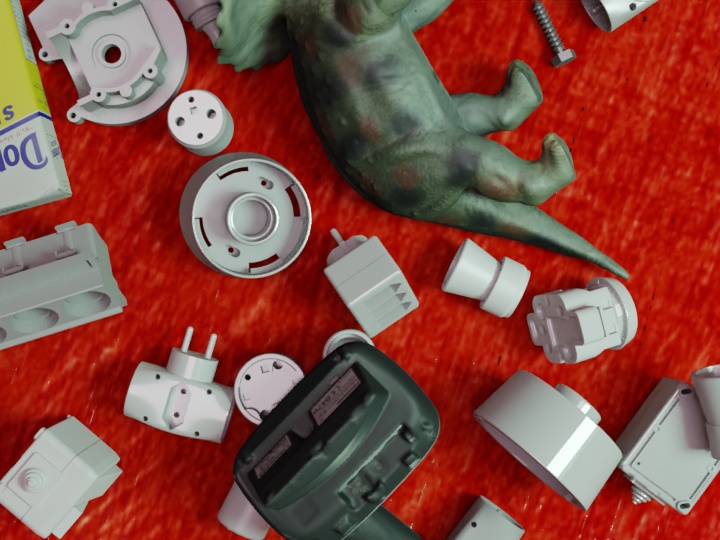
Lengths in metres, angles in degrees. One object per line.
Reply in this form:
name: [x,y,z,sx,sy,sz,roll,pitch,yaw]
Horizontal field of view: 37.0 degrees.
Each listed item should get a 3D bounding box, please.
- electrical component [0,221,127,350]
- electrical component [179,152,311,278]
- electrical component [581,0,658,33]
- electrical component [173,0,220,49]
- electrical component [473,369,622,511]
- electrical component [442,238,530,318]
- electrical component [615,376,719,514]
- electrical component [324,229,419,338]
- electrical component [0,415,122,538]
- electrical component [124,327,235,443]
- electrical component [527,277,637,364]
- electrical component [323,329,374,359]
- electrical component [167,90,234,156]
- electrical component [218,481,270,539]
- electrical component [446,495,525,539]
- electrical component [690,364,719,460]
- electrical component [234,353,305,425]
electrical component: [-0.249,0.014,0.810,0.121,0.078,0.063,-17,61,-1]
electrical component: [-0.087,-0.041,0.827,0.099,0.064,0.099,-1,96,-13]
electrical component: [0.203,-0.237,0.828,0.077,0.044,0.079,-34,90,-1]
electrical component: [-0.121,-0.200,0.830,0.035,0.035,0.061,-27,93,-1]
electrical component: [0.144,0.119,0.797,0.108,0.108,0.060,42,83,0]
electrical component: [0.097,0.007,0.826,0.055,0.045,0.045,25,89,-1]
electrical component: [0.234,0.136,0.818,0.062,0.061,0.096,37,89,0]
electrical component: [0.000,0.000,0.819,0.047,0.065,0.076,-34,61,-1]
electrical component: [-0.223,0.155,0.796,0.061,0.096,0.061,41,89,0]
electrical component: [-0.132,0.084,0.824,0.077,0.043,0.079,17,90,0]
electrical component: [0.172,0.037,0.815,0.057,0.078,0.058,-15,91,-20]
electrical component: [-0.008,0.064,0.823,0.040,0.046,0.040,0,90,-1]
electrical component: [-0.121,-0.112,0.819,0.045,0.055,0.045,0,90,-1]
electrical component: [-0.078,0.170,0.825,0.040,0.040,0.078,27,89,0]
electrical component: [0.100,0.227,0.825,0.079,0.043,0.077,37,89,0]
electrical component: [0.264,0.103,0.767,0.044,0.044,0.065,-11,95,-1]
electrical component: [-0.067,0.090,0.822,0.055,0.047,0.055,0,90,-1]
